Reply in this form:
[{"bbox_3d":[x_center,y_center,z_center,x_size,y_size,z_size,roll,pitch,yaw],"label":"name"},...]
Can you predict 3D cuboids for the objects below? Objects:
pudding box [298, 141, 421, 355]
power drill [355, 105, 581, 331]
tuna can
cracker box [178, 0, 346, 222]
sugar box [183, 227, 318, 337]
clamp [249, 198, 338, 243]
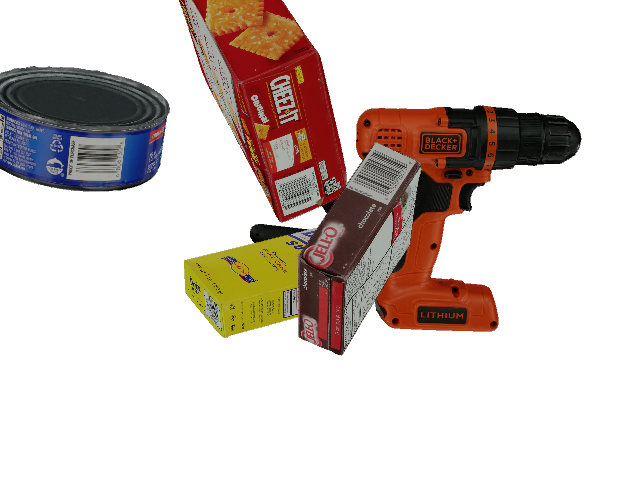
[{"bbox_3d":[0.025,0.006,0.703,0.039,0.113,0.090,25,-34,16],"label":"pudding box"},{"bbox_3d":[0.118,-0.020,0.890,0.184,0.188,0.057,2,15,-1],"label":"power drill"},{"bbox_3d":[-0.118,-0.055,0.516,0.086,0.034,0.086,10,24,-5],"label":"tuna can"},{"bbox_3d":[-0.056,-0.147,0.894,0.072,0.214,0.164,-23,-40,-7],"label":"cracker box"},{"bbox_3d":[-0.034,0.035,1.039,0.176,0.048,0.093,-17,34,-24],"label":"sugar box"},{"bbox_3d":[0.031,0.005,1.262,0.210,0.036,0.164,32,39,23],"label":"clamp"}]
